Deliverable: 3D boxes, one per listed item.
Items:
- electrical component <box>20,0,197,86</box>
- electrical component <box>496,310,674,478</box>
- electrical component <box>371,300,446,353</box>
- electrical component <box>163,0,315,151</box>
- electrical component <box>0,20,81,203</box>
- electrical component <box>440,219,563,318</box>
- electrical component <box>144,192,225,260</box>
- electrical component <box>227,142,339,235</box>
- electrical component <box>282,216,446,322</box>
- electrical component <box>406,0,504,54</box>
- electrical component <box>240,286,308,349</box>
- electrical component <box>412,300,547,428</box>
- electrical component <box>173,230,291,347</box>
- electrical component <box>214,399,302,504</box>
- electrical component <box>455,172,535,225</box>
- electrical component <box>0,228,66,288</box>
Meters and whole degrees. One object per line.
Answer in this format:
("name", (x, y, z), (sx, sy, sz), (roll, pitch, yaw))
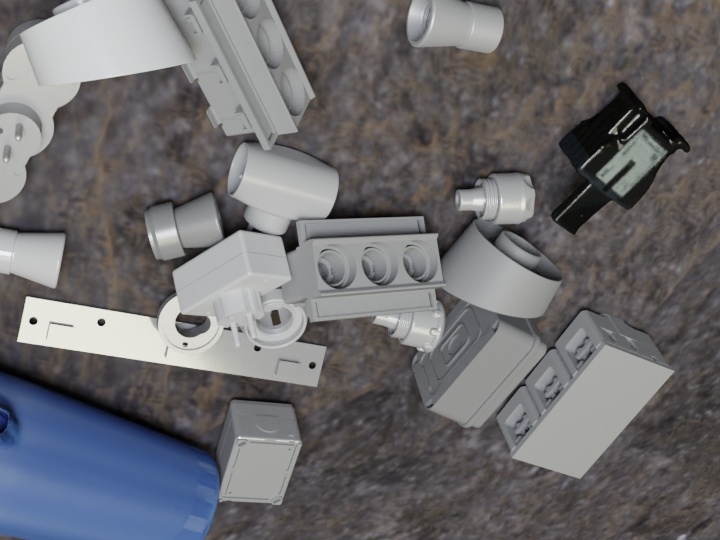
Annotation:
("electrical component", (-0.164, -0.145, 0.691), (0.099, 0.099, 0.064), (-23, 105, 3))
("electrical component", (0.212, 0.119, 1.036), (0.089, 0.061, 0.150), (21, 118, -26))
("electrical component", (0.042, 0.045, 0.951), (0.062, 0.048, 0.048), (13, 121, -15))
("electrical component", (-0.088, -0.154, 0.754), (0.063, 0.078, 0.121), (-4, 132, 26))
("electrical component", (-0.241, -0.101, 0.751), (0.052, 0.073, 0.138), (24, 116, -28))
("electrical component", (0.118, 0.003, 0.907), (0.099, 0.099, 0.064), (23, 111, -28))
("electrical component", (-0.137, -0.034, 0.846), (0.055, 0.045, 0.045), (-14, 127, -4))
("electrical component", (-0.067, -0.055, 0.849), (0.077, 0.043, 0.079), (14, 120, -23))
("electrical component", (0.000, 0.000, 0.869), (0.121, 0.078, 0.063), (-4, 172, -35))
("electrical component", (0.073, -0.182, 0.795), (0.065, 0.044, 0.044), (5, 124, -24))
("electrical component", (-0.074, 0.028, 0.899), (0.078, 0.057, 0.058), (-16, 128, -2))
("electrical component", (0.106, 0.077, 0.969), (0.057, 0.078, 0.113), (26, 116, -25))
("electrical component", (-0.097, 0.021, 0.841), (0.083, 0.075, 0.047), (-28, 158, 34))
("electrical component", (-0.098, 0.171, 0.994), (0.062, 0.061, 0.096), (7, 123, -19))
("electrical component", (0.111, -0.059, 0.892), (0.062, 0.043, 0.043), (-3, 126, -12))
("electrical component", (-0.264, -0.013, 0.832), (0.065, 0.044, 0.044), (11, 122, -16))
